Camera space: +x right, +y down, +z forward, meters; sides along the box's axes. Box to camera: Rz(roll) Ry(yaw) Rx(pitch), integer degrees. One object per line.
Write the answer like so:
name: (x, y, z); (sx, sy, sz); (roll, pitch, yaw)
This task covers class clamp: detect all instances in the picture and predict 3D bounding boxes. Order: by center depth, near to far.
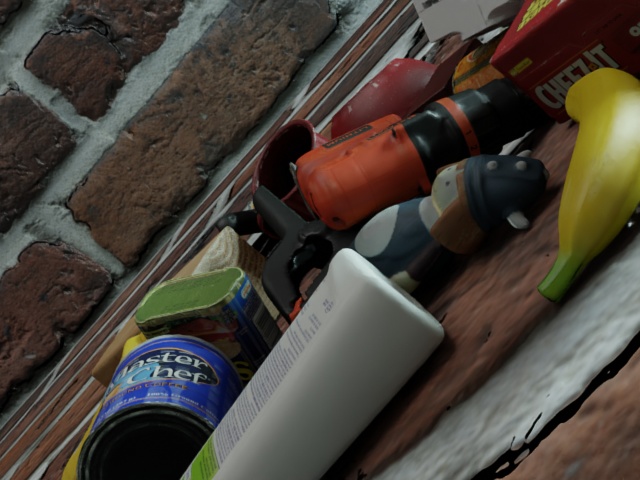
clamp: (-0.006, 0.001, 0.874); (0.165, 0.036, 0.209); (-11, 36, 28)
clamp: (-0.042, -0.010, 1.108); (0.171, 0.039, 0.120); (-28, -27, -31)

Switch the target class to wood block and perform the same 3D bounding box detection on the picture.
wood block: (-0.129, 0.089, 1.054); (0.206, 0.090, 0.090); (-40, 13, 41)

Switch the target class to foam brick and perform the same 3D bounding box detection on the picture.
foam brick: (0.116, -0.117, 0.871); (0.053, 0.051, 0.078); (-36, 16, 50)

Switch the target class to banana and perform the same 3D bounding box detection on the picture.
banana: (0.142, -0.050, 0.546); (0.070, 0.037, 0.197); (-42, 12, 36)

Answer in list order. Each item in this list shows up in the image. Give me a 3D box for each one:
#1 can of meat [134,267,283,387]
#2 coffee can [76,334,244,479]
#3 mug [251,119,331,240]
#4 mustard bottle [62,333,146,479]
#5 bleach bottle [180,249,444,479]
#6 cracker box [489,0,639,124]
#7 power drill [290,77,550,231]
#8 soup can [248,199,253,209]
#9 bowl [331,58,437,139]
can of meat: (-0.084, 0.073, 0.837); (0.102, 0.084, 0.057); (-13, 30, 30)
coffee can: (-0.106, 0.135, 0.742); (0.103, 0.102, 0.140); (-48, 10, 8)
mug: (-0.013, -0.048, 1.025); (0.117, 0.081, 0.093); (-54, 35, 14)
mustard bottle: (-0.174, 0.149, 0.986); (0.192, 0.058, 0.096); (-63, 0, 14)
bleach bottle: (-0.036, 0.124, 0.601); (0.251, 0.068, 0.102); (-51, 9, 3)
cracker box: (0.214, -0.190, 0.664); (0.164, 0.072, 0.213); (-38, 16, 53)
power drill: (0.062, -0.065, 0.769); (0.184, 0.057, 0.188); (-26, 5, -11)
soup can: (-0.022, -0.053, 1.191); (0.102, 0.068, 0.068); (-46, 10, 18)
bowl: (0.064, -0.139, 1.114); (0.162, 0.055, 0.162); (-43, 5, 4)
